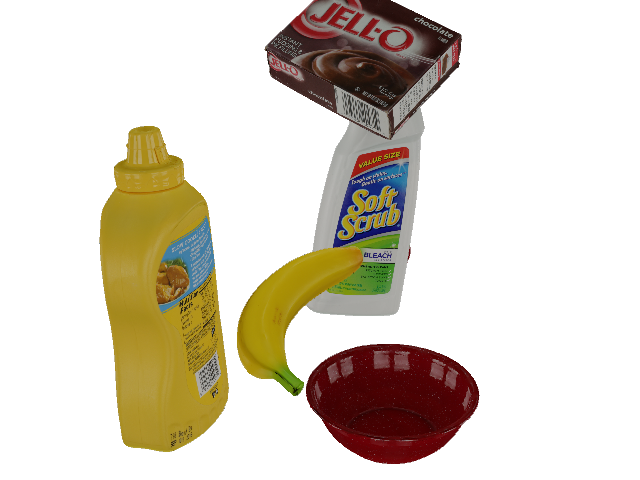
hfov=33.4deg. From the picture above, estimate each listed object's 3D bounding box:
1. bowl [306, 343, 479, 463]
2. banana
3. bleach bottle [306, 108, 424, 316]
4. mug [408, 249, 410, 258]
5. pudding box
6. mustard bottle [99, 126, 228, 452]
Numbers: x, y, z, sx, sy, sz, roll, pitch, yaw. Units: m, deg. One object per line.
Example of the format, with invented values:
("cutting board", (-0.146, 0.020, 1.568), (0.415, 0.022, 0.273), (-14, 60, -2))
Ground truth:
("bowl", (0.067, 0.161, 1.007), (0.162, 0.055, 0.162), (-1, 26, 0))
("banana", (-0.022, 0.055, 0.851), (0.069, 0.037, 0.197), (25, 36, 3))
("bleach bottle", (0.043, -0.051, 1.040), (0.102, 0.251, 0.068), (3, 23, -5))
("mug", (0.061, 0.004, 1.361), (0.117, 0.081, 0.093), (17, 27, 25))
("pudding box", (0.031, -0.133, 0.770), (0.114, 0.090, 0.039), (33, -24, 22))
("mustard bottle", (-0.097, 0.025, 0.653), (0.058, 0.192, 0.096), (4, 21, 20))
